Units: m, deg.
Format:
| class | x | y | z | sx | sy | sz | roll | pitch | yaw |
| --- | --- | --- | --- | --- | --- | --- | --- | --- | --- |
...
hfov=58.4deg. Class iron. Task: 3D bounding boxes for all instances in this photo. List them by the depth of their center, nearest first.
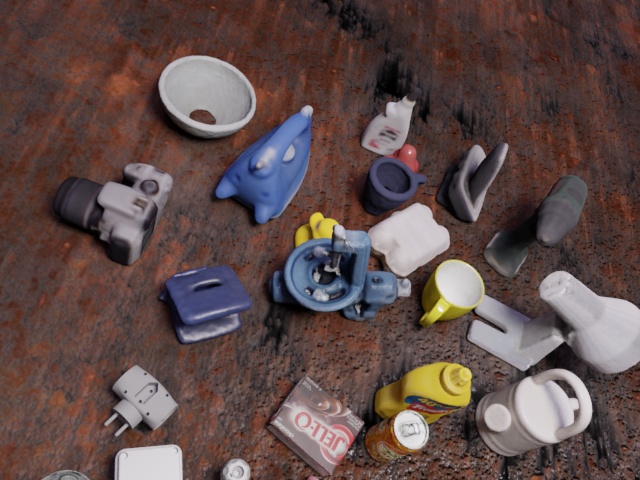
| class | x | y | z | sx | sy | sz | roll | pitch | yaw |
| --- | --- | --- | --- | --- | --- | --- | --- | --- | --- |
| iron | -0.065 | -0.156 | 0.969 | 0.118 | 0.141 | 0.259 | 32 | 55 | -2 |

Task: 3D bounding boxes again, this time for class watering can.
| class | x | y | z | sx | sy | sz | roll | pitch | yaw |
| --- | --- | --- | --- | --- | --- | --- | --- | --- | --- |
| watering can | 0.320 | 0.258 | 0.852 | 0.173 | 0.194 | 0.101 | -25 | 73 | -31 |

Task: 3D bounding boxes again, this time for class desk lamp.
| class | x | y | z | sx | sy | sz | roll | pitch | yaw |
| --- | --- | --- | --- | --- | --- | --- | --- | --- | --- |
| desk lamp | 0.387 | 0.140 | 0.936 | 0.203 | 0.213 | 0.118 | 28 | 55 | -5 |

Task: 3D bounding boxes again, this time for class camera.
| class | x | y | z | sx | sy | sz | roll | pitch | yaw |
| --- | --- | --- | --- | --- | --- | --- | --- | --- | --- |
| camera | -0.304 | -0.059 | 0.840 | 0.137 | 0.100 | 0.143 | 22 | 55 | -9 |

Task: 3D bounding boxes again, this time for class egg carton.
| class | x | y | z | sx | sy | sz | roll | pitch | yaw |
| --- | --- | --- | --- | --- | --- | --- | --- | --- | --- |
| egg carton | 0.156 | 0.000 | 1.012 | 0.151 | 0.069 | 0.107 | -29 | 75 | -33 |

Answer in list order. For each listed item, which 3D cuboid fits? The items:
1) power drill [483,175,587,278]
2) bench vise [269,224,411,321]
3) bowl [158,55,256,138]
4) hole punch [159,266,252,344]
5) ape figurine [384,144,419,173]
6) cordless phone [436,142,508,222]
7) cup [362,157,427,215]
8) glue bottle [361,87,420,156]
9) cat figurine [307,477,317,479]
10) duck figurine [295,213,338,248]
| class | x | y | z | sx | sy | sz | roll | pitch | yaw |
| --- | --- | --- | --- | --- | --- | --- | --- | --- | --- |
| power drill | 0.391 | -0.019 | 1.034 | 0.075 | 0.208 | 0.230 | 42 | 55 | 6 |
| bench vise | 0.046 | 0.038 | 0.853 | 0.208 | 0.219 | 0.121 | -7 | 64 | -25 |
| bowl | -0.200 | -0.237 | 1.002 | 0.168 | 0.074 | 0.167 | 10 | 58 | -16 |
| hole punch | -0.164 | 0.083 | 0.820 | 0.109 | 0.091 | 0.101 | -13 | 67 | -28 |
| ape figurine | 0.155 | -0.146 | 1.083 | 0.078 | 0.092 | 0.076 | 19 | 56 | -11 |
| cordless phone | 0.311 | -0.135 | 1.084 | 0.094 | 0.185 | 0.148 | 28 | 55 | -5 |
| cup | 0.127 | -0.090 | 1.037 | 0.118 | 0.095 | 0.091 | -6 | 64 | -25 |
| glue bottle | 0.142 | -0.226 | 1.075 | 0.078 | 0.173 | 0.037 | 15 | 57 | -13 |
| cat figurine | 0.022 | 0.357 | 0.719 | 0.067 | 0.117 | 0.127 | -33 | 77 | -33 |
| duck figurine | 0.009 | 0.003 | 0.940 | 0.078 | 0.086 | 0.104 | -22 | 71 | -31 |
